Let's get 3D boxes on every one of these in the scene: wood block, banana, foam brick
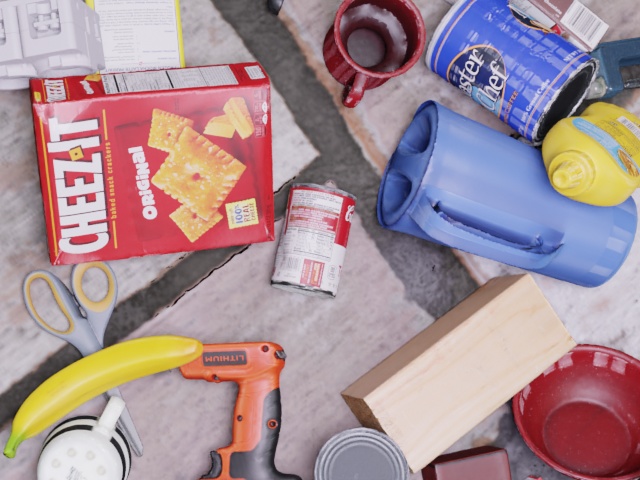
[{"bbox_3d":[0.135,0.129,1.055,0.206,0.091,0.090,-35,93,-14],"label":"wood block"},{"bbox_3d":[-0.202,0.132,0.978,0.197,0.070,0.037,-30,134,-8],"label":"banana"},{"bbox_3d":[0.146,0.239,1.065,0.078,0.053,0.051,-9,86,-12],"label":"foam brick"}]

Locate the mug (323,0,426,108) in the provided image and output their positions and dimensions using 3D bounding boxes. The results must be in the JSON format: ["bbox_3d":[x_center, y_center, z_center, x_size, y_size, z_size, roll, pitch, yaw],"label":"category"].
[{"bbox_3d":[0.047,-0.187,1.073,0.093,0.082,0.117,17,81,-10],"label":"mug"}]

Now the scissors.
[{"bbox_3d":[-0.201,0.101,1.022,0.096,0.016,0.202,-40,94,-13],"label":"scissors"}]

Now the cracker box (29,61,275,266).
[{"bbox_3d":[-0.151,-0.070,0.987,0.213,0.072,0.164,-7,118,-14],"label":"cracker box"}]

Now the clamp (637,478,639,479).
[{"bbox_3d":[0.268,0.267,1.032,0.165,0.209,0.036,-17,62,13],"label":"clamp"}]

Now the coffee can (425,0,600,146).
[{"bbox_3d":[0.191,-0.176,1.069,0.140,0.103,0.102,40,76,19],"label":"coffee can"}]

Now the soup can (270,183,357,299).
[{"bbox_3d":[-0.007,0.001,1.049,0.068,0.068,0.102,13,82,-11],"label":"soup can"}]

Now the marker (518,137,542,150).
[{"bbox_3d":[0.265,-0.081,1.142,0.121,0.020,0.020,20,80,-9],"label":"marker"}]

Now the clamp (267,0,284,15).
[{"bbox_3d":[-0.016,-0.310,1.095,0.120,0.039,0.171,-18,84,-19],"label":"clamp"}]

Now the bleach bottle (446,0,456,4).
[{"bbox_3d":[0.187,-0.310,1.030,0.068,0.251,0.102,43,77,-5],"label":"bleach bottle"}]

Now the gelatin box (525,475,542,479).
[{"bbox_3d":[0.203,0.293,1.083,0.089,0.030,0.073,-30,91,-16],"label":"gelatin box"}]

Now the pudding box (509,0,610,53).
[{"bbox_3d":[0.232,-0.233,1.115,0.113,0.090,0.039,39,79,-7],"label":"pudding box"}]

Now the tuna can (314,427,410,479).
[{"bbox_3d":[0.037,0.217,0.974,0.086,0.034,0.086,0,63,-1],"label":"tuna can"}]

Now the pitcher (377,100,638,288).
[{"bbox_3d":[0.188,-0.031,1.060,0.242,0.145,0.149,19,76,-13],"label":"pitcher"}]

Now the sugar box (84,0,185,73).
[{"bbox_3d":[-0.179,-0.175,1.042,0.093,0.048,0.176,-4,88,-13],"label":"sugar box"}]

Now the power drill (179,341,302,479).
[{"bbox_3d":[-0.097,0.192,1.005,0.184,0.057,0.187,-4,83,4],"label":"power drill"}]

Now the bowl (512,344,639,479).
[{"bbox_3d":[0.273,0.185,1.075,0.162,0.055,0.162,-2,49,2],"label":"bowl"}]

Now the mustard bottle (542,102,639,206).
[{"bbox_3d":[0.262,-0.077,1.012,0.096,0.058,0.191,46,33,12],"label":"mustard bottle"}]
